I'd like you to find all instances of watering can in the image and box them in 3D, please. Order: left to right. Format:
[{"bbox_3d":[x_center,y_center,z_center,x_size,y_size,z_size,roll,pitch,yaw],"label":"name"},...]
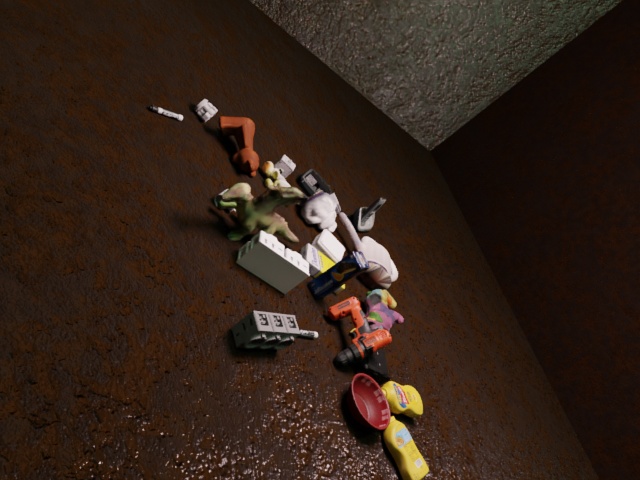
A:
[{"bbox_3d":[0.183,0.058,1.983,0.344,0.102,0.229,42,29,-19],"label":"watering can"}]

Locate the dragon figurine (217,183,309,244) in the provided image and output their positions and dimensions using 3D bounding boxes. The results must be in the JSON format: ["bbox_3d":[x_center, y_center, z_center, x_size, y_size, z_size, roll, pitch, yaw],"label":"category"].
[{"bbox_3d":[-0.135,-0.077,1.487,0.408,0.240,0.124,15,59,-46],"label":"dragon figurine"}]

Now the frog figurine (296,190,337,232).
[{"bbox_3d":[0.006,-0.096,1.901,0.139,0.121,0.159,-33,94,-31],"label":"frog figurine"}]
